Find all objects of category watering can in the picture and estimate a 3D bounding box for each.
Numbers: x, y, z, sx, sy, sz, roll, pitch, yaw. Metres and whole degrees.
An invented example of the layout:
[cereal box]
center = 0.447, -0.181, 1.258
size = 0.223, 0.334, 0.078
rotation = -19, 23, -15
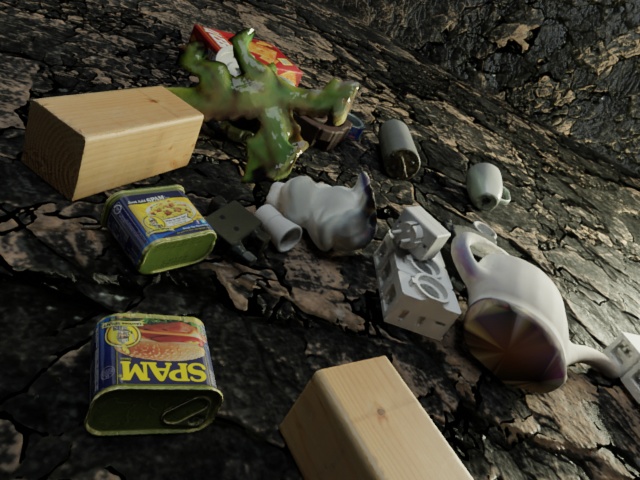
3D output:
[watering can]
center = 0.316, 0.129, 0.740
size = 0.348, 0.102, 0.228
rotation = 43, 34, 0

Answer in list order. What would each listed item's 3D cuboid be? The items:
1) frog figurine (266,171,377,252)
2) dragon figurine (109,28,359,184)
[frog figurine]
center = 0.002, -0.038, 0.764
size = 0.159, 0.120, 0.141
rotation = -10, 44, 5
[dragon figurine]
center = -0.128, -0.199, 0.833
size = 0.413, 0.120, 0.246
rotation = -24, 71, -17
